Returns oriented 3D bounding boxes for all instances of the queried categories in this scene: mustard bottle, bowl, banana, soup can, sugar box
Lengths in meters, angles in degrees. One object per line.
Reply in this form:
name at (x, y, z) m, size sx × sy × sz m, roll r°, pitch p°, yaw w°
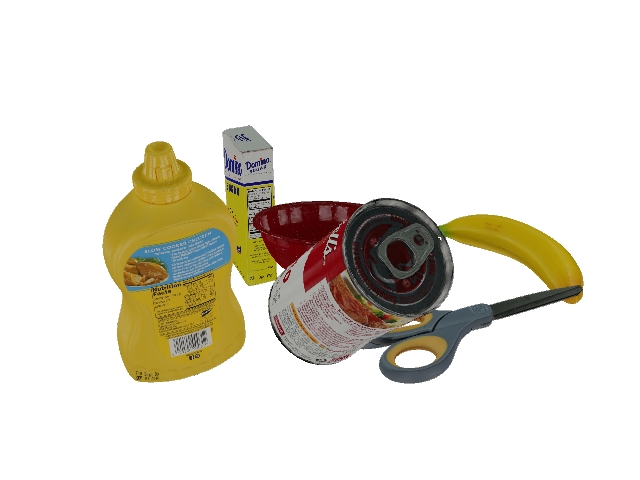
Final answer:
mustard bottle at (-0.108, 0.014, 0.775) m, size 0.096 × 0.192 × 0.058 m, roll -15°, pitch 40°, yaw -18°
bowl at (0.009, 0.004, 1.126) m, size 0.162 × 0.055 × 0.162 m, roll 1°, pitch 17°, yaw 0°
banana at (0.192, 0.012, 1.039) m, size 0.069 × 0.037 × 0.198 m, roll -38°, pitch 37°, yaw -22°
soup can at (0.020, 0.027, 0.608) m, size 0.068 × 0.068 × 0.102 m, roll 0°, pitch -21°, yaw -28°
sugar box at (-0.087, -0.043, 1.311) m, size 0.048 × 0.176 × 0.093 m, roll -12°, pitch 26°, yaw -17°

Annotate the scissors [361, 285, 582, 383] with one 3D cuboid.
scissors at (0.118, 0.069, 0.808) m, size 0.201 × 0.016 × 0.096 m, roll -5°, pitch 31°, yaw -7°
